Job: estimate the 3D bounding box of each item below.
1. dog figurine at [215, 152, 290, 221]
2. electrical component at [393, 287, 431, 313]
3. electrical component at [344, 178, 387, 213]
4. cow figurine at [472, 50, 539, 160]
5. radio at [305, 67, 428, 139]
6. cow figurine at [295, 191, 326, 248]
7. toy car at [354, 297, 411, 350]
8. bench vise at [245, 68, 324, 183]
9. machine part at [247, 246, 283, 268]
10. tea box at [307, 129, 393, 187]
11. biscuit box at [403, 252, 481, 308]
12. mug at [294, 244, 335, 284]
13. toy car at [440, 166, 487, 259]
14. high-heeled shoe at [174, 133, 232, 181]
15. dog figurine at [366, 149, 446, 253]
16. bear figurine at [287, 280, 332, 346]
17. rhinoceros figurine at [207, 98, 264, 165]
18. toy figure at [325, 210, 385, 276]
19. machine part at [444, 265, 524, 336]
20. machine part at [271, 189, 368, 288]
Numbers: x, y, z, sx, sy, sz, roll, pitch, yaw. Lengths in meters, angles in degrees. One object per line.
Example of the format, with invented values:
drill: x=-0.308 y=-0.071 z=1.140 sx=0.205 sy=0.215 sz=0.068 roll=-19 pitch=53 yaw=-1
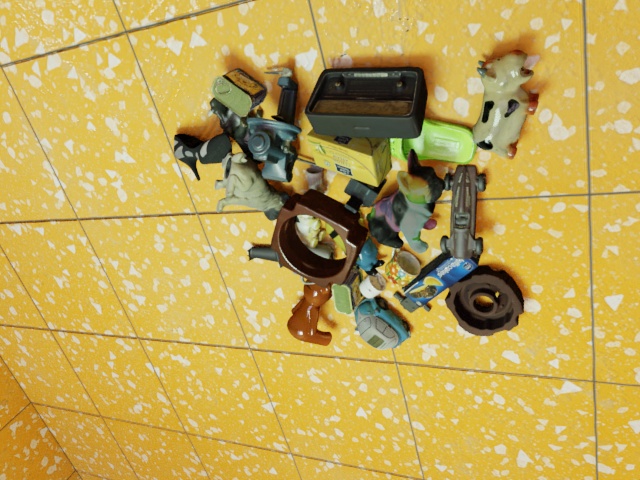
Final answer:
dog figurine: x=-0.142 y=-0.131 z=1.294 sx=0.190 sy=0.121 sz=0.172 roll=6 pitch=151 yaw=-24
electrical component: x=0.236 y=0.157 z=1.371 sx=0.094 sy=0.021 sz=0.063 roll=40 pitch=130 yaw=-2
electrical component: x=0.094 y=-0.112 z=1.205 sx=0.075 sy=0.119 sz=0.047 roll=35 pitch=130 yaw=6
cow figurine: x=0.340 y=-0.259 z=1.008 sx=0.127 sy=0.085 sz=0.194 roll=17 pitch=128 yaw=9
radio: x=0.097 y=-0.276 z=1.079 sx=0.230 sy=0.131 sz=0.073 roll=8 pitch=156 yaw=23
cow figurine: x=-0.033 y=-0.064 z=1.328 sx=0.098 sy=0.068 sz=0.167 roll=25 pitch=137 yaw=19
toy car: x=0.154 y=0.234 z=1.414 sx=0.161 sy=0.103 sz=0.109 roll=41 pitch=131 yaw=-1
bench vise: x=-0.083 y=-0.252 z=1.190 sx=0.129 sy=0.223 sz=0.240 roll=12 pitch=94 yaw=27
machine part: x=-0.135 y=0.041 z=1.477 sx=0.139 sy=0.039 sz=0.084 roll=1 pitch=130 yaw=24
tea box: x=0.064 y=-0.190 z=1.158 sx=0.170 sy=0.068 sz=0.098 roll=22 pitch=152 yaw=31
biscuit box: x=0.286 y=0.078 z=1.268 sx=0.059 sy=0.063 sz=0.202 roll=40 pitch=130 yaw=-4
mug: x=-0.016 y=0.059 z=1.390 sx=0.107 sy=0.080 sz=0.109 roll=-7 pitch=85 yaw=21
toy car: x=0.306 y=-0.057 z=1.147 sx=0.089 sy=0.053 sz=0.202 roll=6 pitch=103 yaw=27
high-heeled shoe: x=-0.291 y=-0.244 z=1.316 sx=0.249 sy=0.086 sz=0.145 roll=-33 pitch=78 yaw=51
dog figurine: x=0.177 y=-0.088 z=1.151 sx=0.192 sy=0.108 sz=0.219 roll=13 pitch=141 yaw=30
bear figurine: x=-0.010 y=0.179 z=1.471 sx=0.120 sy=0.132 sz=0.195 roll=37 pitch=105 yaw=45
rhinoceros figurine: x=-0.186 y=-0.266 z=1.282 sx=0.112 sy=0.073 sz=0.190 roll=-17 pitch=117 yaw=49
toy figure: x=0.082 y=0.006 z=1.315 sx=0.089 sy=0.082 sz=0.180 roll=-23 pitch=111 yaw=34
machine part: x=0.387 y=0.142 z=1.263 sx=0.180 sy=0.056 sz=0.179 roll=13 pitch=124 yaw=19
machine part: x=-0.003 y=-0.004 z=1.244 sx=0.201 sy=0.087 sz=0.201 roll=27 pitch=129 yaw=10
